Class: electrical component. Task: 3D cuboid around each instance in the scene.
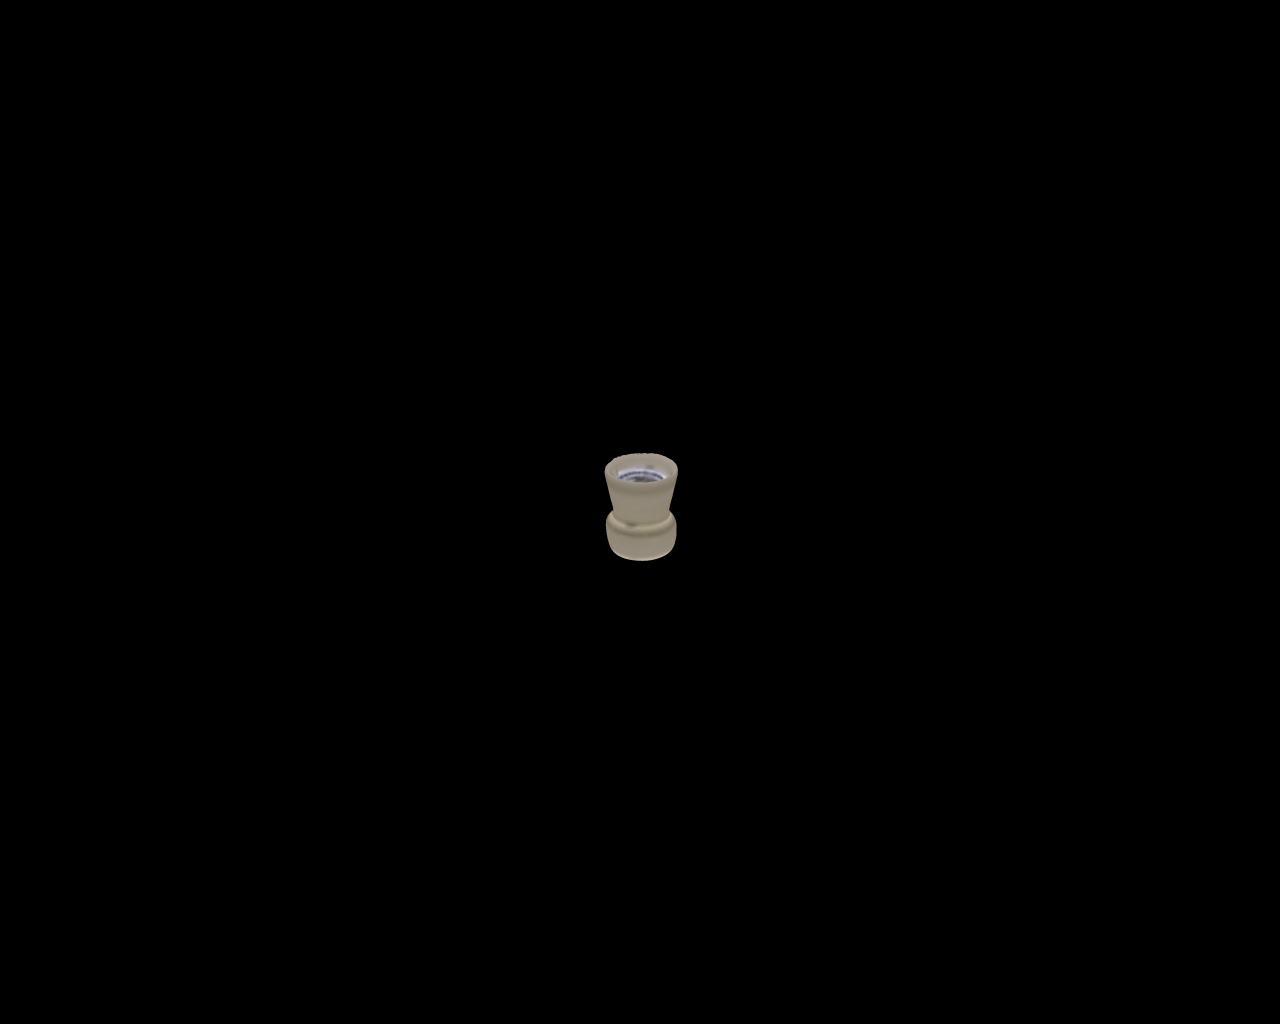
[{"bbox_3d":[0.001,-0.003,0.650,0.045,0.055,0.045,0,27,0],"label":"electrical component"}]
